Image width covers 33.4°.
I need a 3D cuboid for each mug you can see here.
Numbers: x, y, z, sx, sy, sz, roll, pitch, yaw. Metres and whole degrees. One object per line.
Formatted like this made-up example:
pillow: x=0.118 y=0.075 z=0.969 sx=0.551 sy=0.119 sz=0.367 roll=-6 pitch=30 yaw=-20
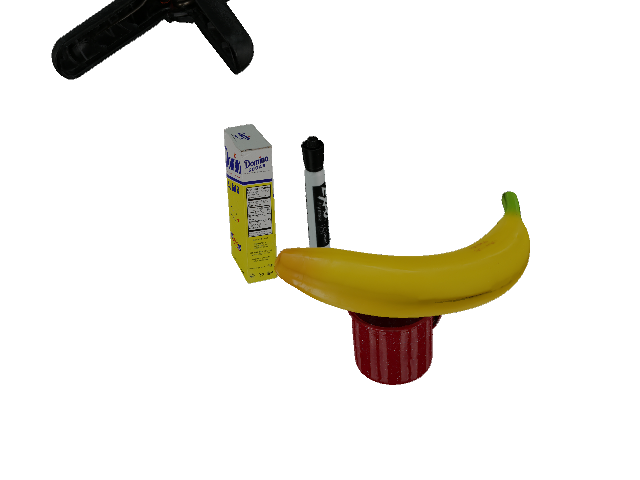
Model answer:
mug: x=0.083 y=0.088 z=1.104 sx=0.117 sy=0.081 sz=0.093 roll=-30 pitch=42 yaw=-31

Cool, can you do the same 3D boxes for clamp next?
clamp: x=-0.081 y=-0.152 z=0.665 sx=0.120 sy=0.171 sz=0.039 roll=10 pitch=-42 yaw=13

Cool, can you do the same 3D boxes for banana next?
banana: x=0.066 y=0.017 z=0.662 sx=0.197 sy=0.037 sz=0.070 roll=-13 pitch=47 yaw=-34

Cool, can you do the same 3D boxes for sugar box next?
sugar box: x=-0.087 y=-0.046 z=1.320 sx=0.048 sy=0.176 sz=0.093 roll=-11 pitch=26 yaw=-15

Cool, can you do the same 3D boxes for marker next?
marker: x=-0.004 y=-0.035 z=0.916 sx=0.020 sy=0.121 sz=0.020 roll=-3 pitch=36 yaw=2
